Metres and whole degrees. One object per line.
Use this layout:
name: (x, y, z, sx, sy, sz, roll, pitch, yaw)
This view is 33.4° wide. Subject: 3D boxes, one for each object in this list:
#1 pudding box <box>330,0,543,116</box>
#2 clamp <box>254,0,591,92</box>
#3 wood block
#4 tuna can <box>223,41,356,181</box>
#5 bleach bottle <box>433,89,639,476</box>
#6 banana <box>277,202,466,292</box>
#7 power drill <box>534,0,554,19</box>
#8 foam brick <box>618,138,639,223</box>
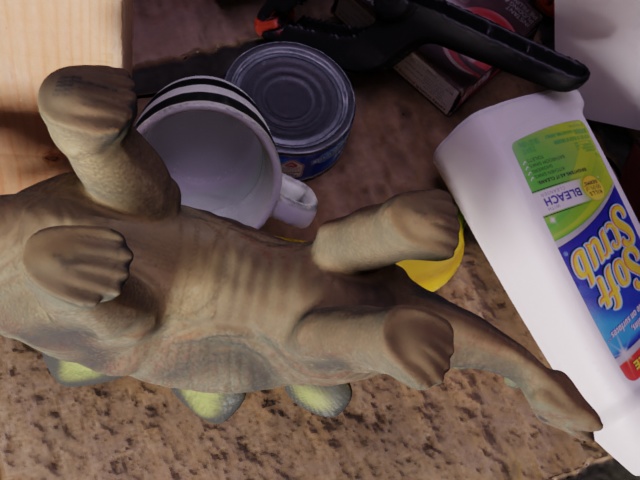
pudding box: (0.078, -0.151, 0.715, 0.113, 0.039, 0.090, 42, 64, 11)
clamp: (0.050, -0.163, 0.645, 0.210, 0.164, 0.036, 0, 25, 29)
wood block: (-0.144, -0.107, 0.556, 0.090, 0.206, 0.090, 4, 63, -9)
tuna can: (-0.021, -0.081, 0.665, 0.086, 0.034, 0.086, 4, 63, -9)
bleach bottle: (0.166, 0.034, 0.627, 0.102, 0.068, 0.251, -17, 72, -32)
banana: (0.004, 0.011, 0.625, 0.197, 0.037, 0.070, -2, 35, -15)
power drill: (0.252, -0.173, 0.690, 0.187, 0.185, 0.057, 34, 59, -4)
foam brick: (0.233, -0.027, 0.666, 0.078, 0.053, 0.051, 5, 37, -8)
